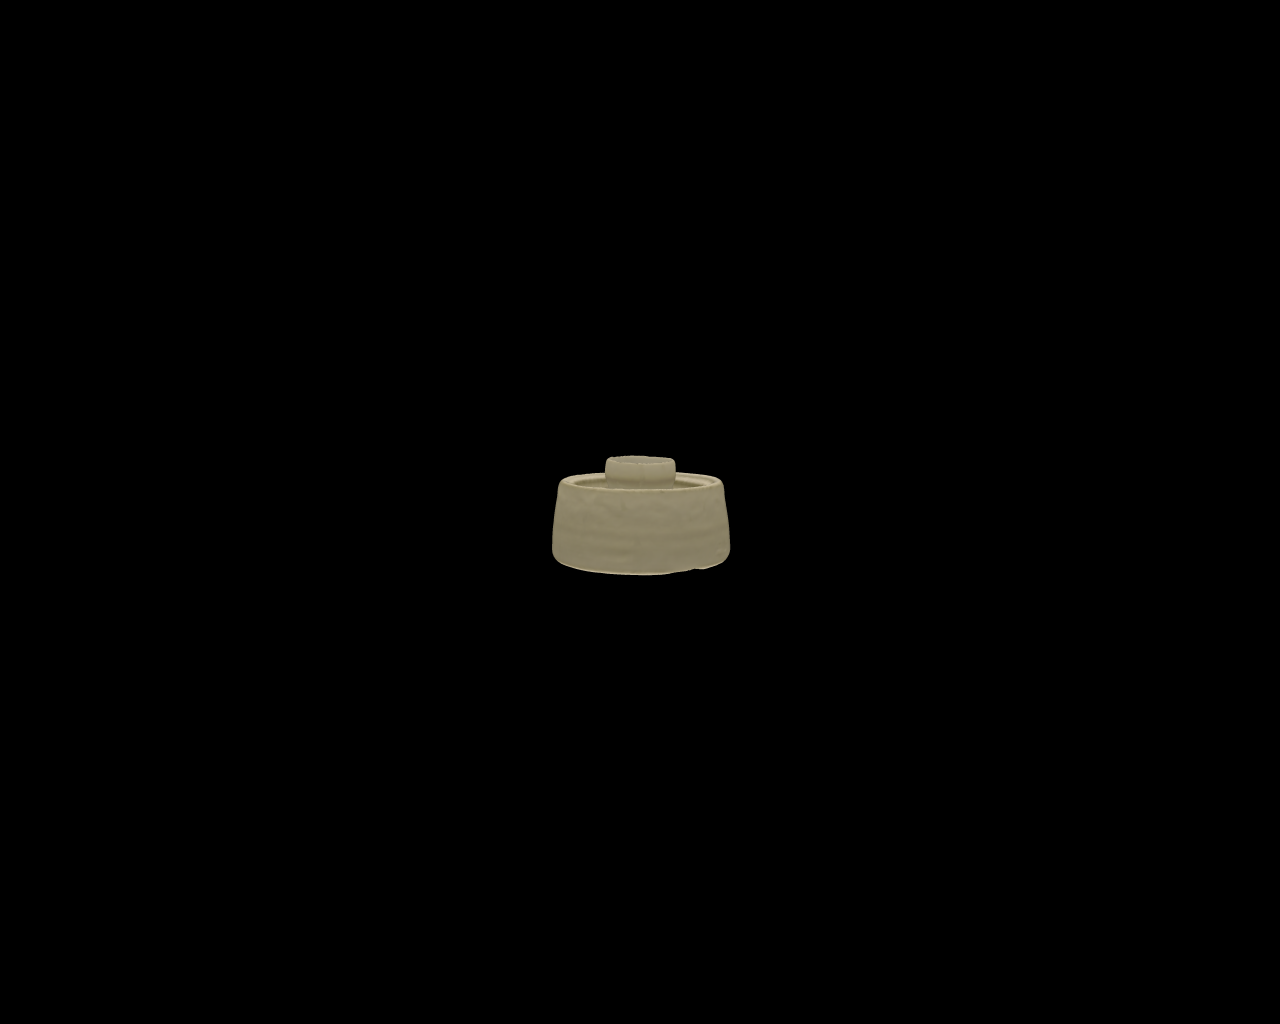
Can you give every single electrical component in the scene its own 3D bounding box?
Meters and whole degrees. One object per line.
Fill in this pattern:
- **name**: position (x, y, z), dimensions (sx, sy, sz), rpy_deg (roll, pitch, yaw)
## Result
- **electrical component**: position (0.001, -0.003, 0.650), dimensions (0.108, 0.060, 0.108), rpy_deg (0, 9, 0)
